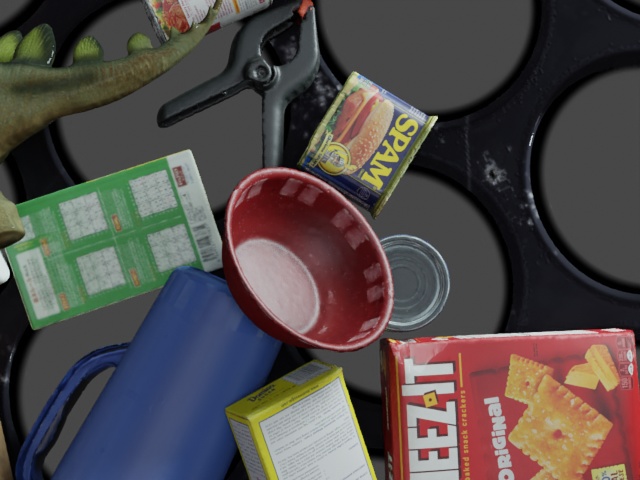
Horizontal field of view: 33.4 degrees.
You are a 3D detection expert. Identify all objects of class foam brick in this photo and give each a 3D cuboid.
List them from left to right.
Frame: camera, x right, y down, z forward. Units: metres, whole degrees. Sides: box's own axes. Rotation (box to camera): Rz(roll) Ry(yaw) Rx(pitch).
[{"bbox_3d":[-0.006,0.001,0.919,0.051,0.053,0.078,-11,86,-5],"label":"foam brick"}]

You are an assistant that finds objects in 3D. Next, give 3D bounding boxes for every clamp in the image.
[{"bbox_3d":[-0.046,-0.131,0.932,0.120,0.039,0.171,40,84,-3],"label":"clamp"}]

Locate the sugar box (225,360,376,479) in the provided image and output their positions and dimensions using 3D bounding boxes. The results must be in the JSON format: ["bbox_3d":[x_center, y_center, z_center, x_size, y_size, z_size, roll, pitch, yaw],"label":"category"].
[{"bbox_3d":[-0.004,0.194,0.848,0.093,0.048,0.176,-25,109,-29],"label":"sugar box"}]

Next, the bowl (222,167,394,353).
[{"bbox_3d":[-0.020,0.025,0.837,0.161,0.055,0.162,24,47,-29],"label":"bowl"}]

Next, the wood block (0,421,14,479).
[{"bbox_3d":[-0.300,0.173,0.840,0.090,0.090,0.206,-17,70,-6],"label":"wood block"}]

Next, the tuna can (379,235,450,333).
[{"bbox_3d":[0.069,0.038,0.931,0.086,0.034,0.086,0,86,-3],"label":"tuna can"}]

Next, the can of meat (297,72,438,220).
[{"bbox_3d":[0.040,-0.083,0.926,0.084,0.057,0.102,32,84,1],"label":"can of meat"}]

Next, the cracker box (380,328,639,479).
[{"bbox_3d":[0.163,0.162,0.909,0.213,0.072,0.164,-2,86,-3],"label":"cracker box"}]

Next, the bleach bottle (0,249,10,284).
[{"bbox_3d":[-0.396,0.040,0.887,0.251,0.068,0.102,-25,86,-3],"label":"bleach bottle"}]

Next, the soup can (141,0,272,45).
[{"bbox_3d":[-0.100,-0.213,0.919,0.102,0.068,0.068,-25,88,-6],"label":"soup can"}]

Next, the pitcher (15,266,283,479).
[{"bbox_3d":[-0.132,0.145,0.870,0.149,0.145,0.243,30,81,-22],"label":"pitcher"}]
